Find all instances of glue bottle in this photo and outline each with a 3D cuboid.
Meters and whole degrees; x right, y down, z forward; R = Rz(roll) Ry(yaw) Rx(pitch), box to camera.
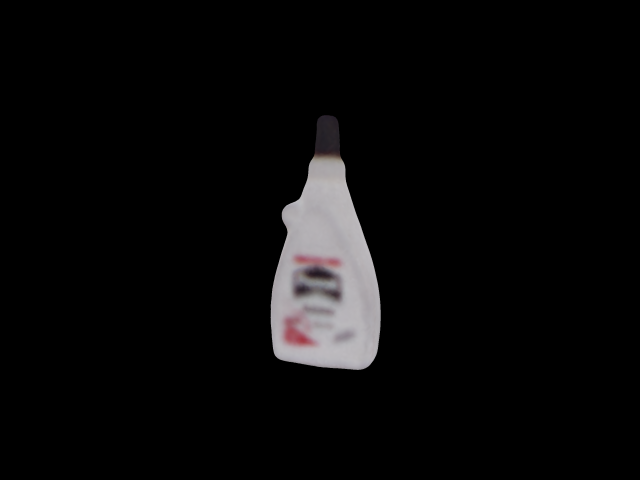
[{"bbox_3d":[0.004,0.001,0.400,0.078,0.173,0.037,3,10,15],"label":"glue bottle"}]
